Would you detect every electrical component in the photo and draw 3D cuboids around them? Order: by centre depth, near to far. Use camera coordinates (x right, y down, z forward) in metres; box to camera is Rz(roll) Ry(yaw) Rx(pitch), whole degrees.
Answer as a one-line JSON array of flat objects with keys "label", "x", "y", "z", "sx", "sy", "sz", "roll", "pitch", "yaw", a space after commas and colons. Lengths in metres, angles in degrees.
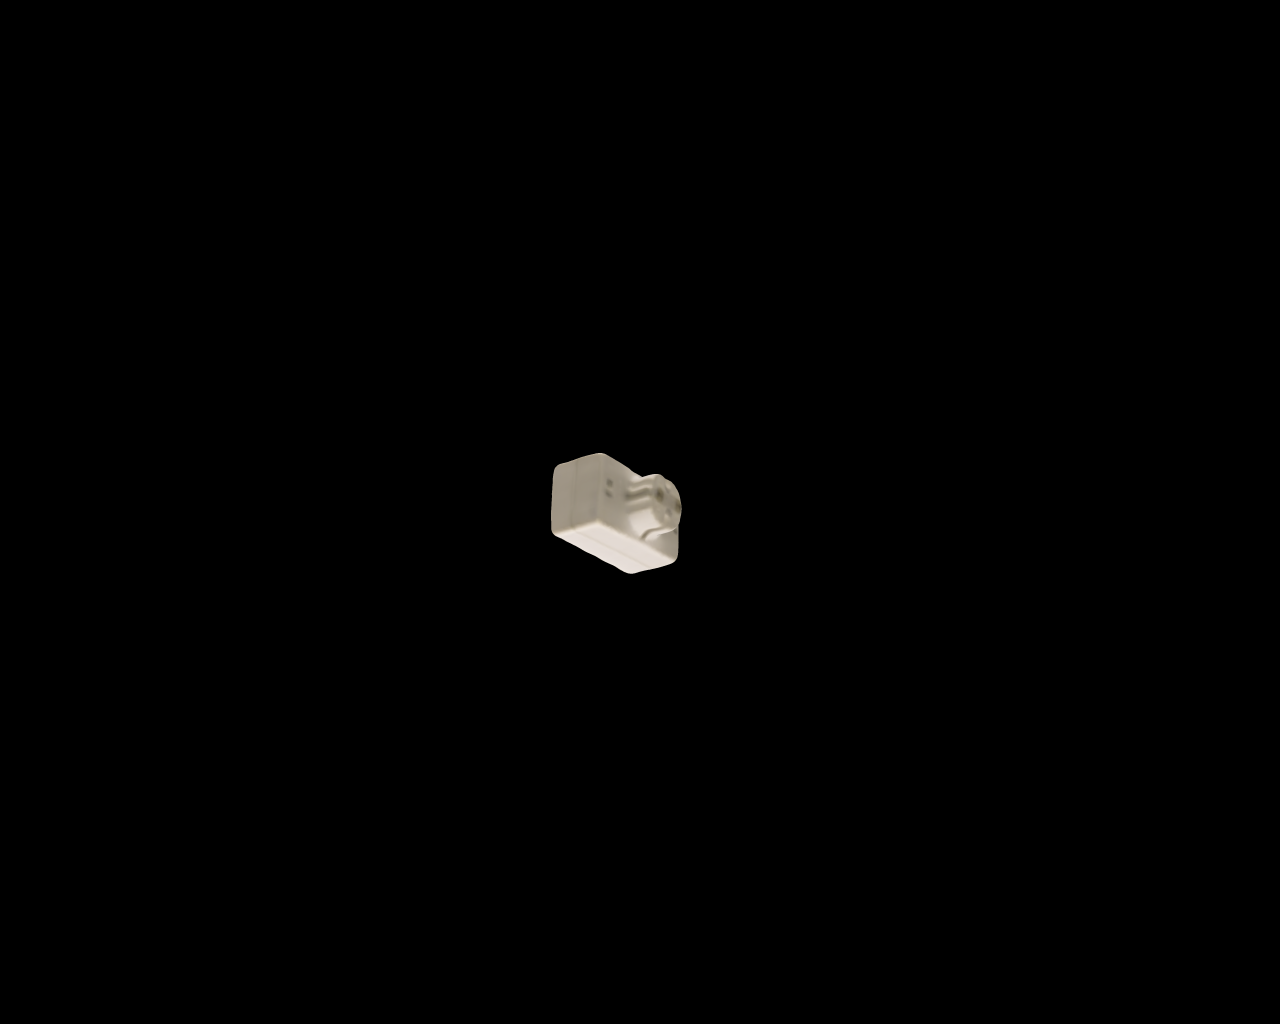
[{"label": "electrical component", "x": 0.001, "y": -0.003, "z": 0.650, "sx": 0.075, "sy": 0.047, "sz": 0.083, "roll": -17, "pitch": -29, "yaw": 32}]
